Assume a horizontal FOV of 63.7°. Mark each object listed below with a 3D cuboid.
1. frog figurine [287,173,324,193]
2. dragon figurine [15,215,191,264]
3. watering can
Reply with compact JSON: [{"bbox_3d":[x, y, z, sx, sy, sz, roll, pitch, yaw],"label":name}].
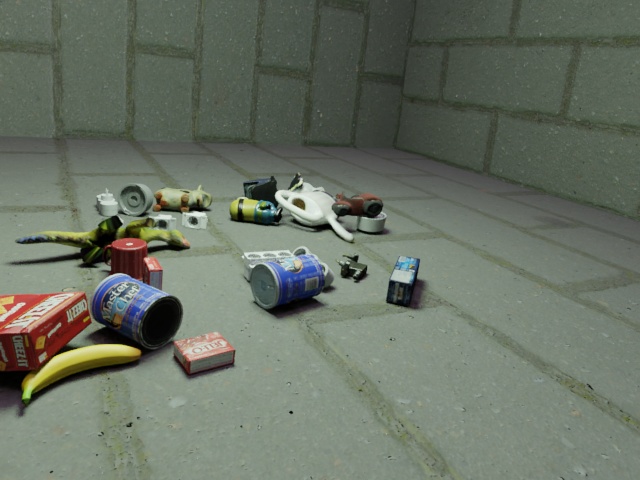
[{"bbox_3d":[-0.049,-0.182,2.094,0.158,0.123,0.138,38,-6,-24],"label":"frog figurine"},{"bbox_3d":[-0.557,-0.005,1.381,0.410,0.122,0.242,3,0,-15],"label":"dragon figurine"},{"bbox_3d":[0.005,-0.090,1.795,0.350,0.102,0.226,30,23,21],"label":"watering can"}]
